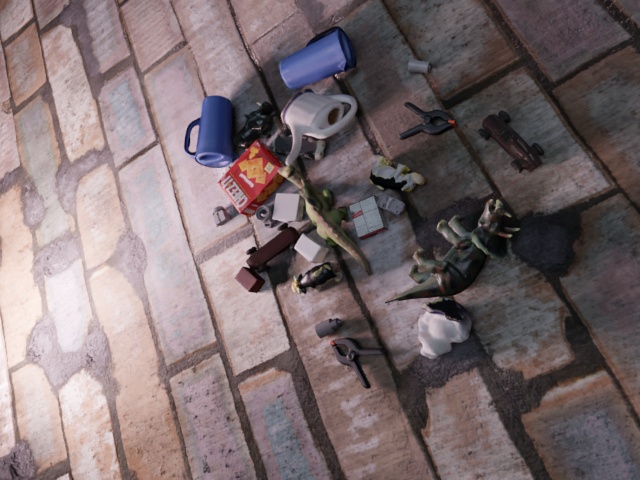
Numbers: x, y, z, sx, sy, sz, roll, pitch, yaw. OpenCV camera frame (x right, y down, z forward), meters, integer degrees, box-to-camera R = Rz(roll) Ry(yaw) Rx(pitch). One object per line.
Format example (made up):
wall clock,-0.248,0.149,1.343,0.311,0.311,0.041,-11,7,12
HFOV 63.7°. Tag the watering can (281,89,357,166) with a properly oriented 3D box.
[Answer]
watering can,-0.039,-0.374,1.639,0.227,0.101,0.352,31,61,36

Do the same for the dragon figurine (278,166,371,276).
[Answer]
dragon figurine,0.005,-0.076,1.518,0.122,0.240,0.417,-42,61,7

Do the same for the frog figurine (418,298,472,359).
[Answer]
frog figurine,0.328,0.241,1.371,0.137,0.125,0.156,10,118,19
